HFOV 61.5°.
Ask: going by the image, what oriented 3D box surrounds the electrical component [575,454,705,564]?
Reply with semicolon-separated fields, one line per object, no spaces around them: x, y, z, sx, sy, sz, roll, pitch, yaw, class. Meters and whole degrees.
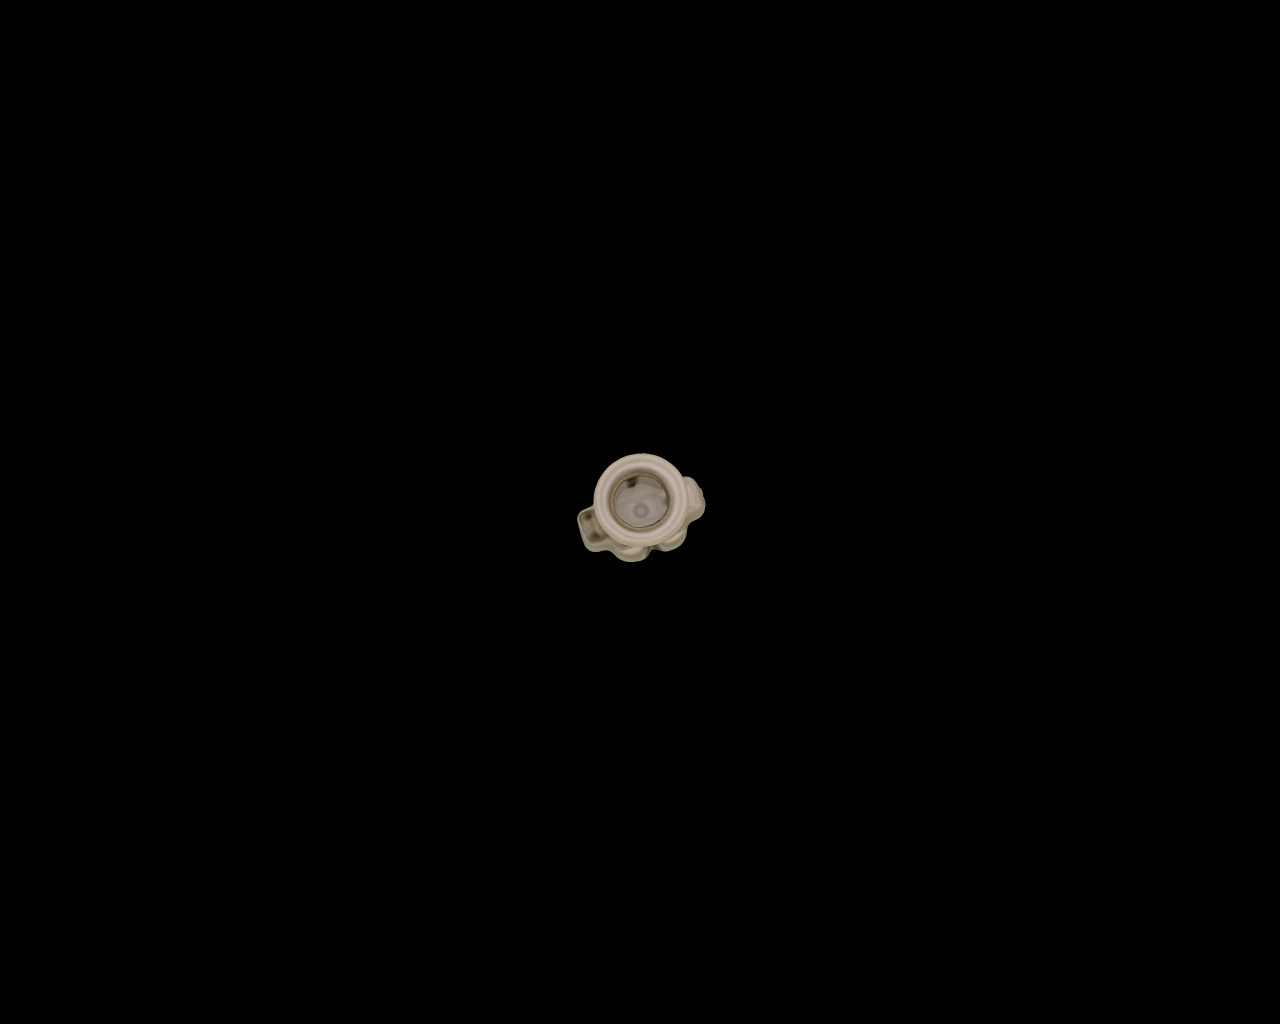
0.001;-0.003;0.650;0.078;0.058;0.057;-18;-11;-4;electrical component
